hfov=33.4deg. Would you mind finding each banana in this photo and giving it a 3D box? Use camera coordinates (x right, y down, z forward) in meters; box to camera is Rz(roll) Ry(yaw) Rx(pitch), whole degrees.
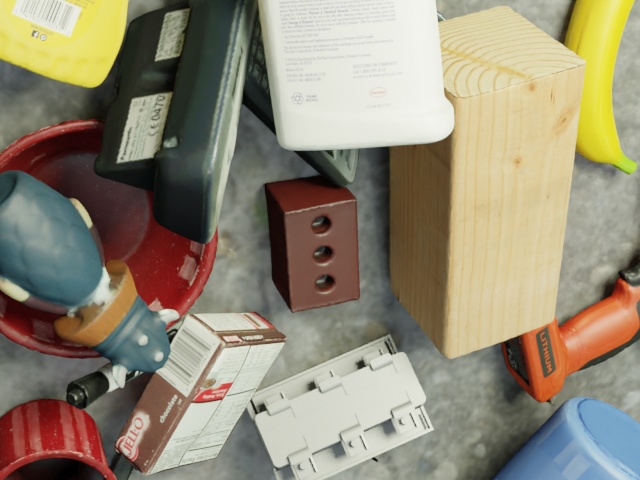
[{"bbox_3d":[0.202,-0.137,0.756,0.069,0.037,0.198,-15,119,-31],"label":"banana"}]

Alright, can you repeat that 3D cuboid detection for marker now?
[{"bbox_3d":[-0.124,0.082,0.710,0.120,0.020,0.020,-29,131,-55],"label":"marker"}]

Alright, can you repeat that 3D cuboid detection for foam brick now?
[{"bbox_3d":[-0.005,0.001,0.738,0.053,0.051,0.078,-11,116,-14],"label":"foam brick"}]

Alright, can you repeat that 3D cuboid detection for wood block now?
[{"bbox_3d":[0.103,-0.034,0.707,0.090,0.091,0.206,-17,130,-17],"label":"wood block"}]

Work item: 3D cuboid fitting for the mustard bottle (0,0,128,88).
[{"bbox_3d":[-0.125,-0.184,0.572,0.096,0.058,0.192,20,108,-27],"label":"mustard bottle"}]

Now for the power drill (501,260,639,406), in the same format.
[{"bbox_3d":[0.229,0.034,0.826,0.187,0.057,0.184,-20,118,-9],"label":"power drill"}]

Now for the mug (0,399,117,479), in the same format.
[{"bbox_3d":[-0.189,0.173,0.737,0.093,0.081,0.117,2,112,-19],"label":"mug"}]

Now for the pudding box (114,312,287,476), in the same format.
[{"bbox_3d":[-0.082,0.105,0.743,0.113,0.039,0.089,-58,157,13],"label":"pudding box"}]

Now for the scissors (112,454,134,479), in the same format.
[{"bbox_3d":[-0.148,0.210,0.805,0.096,0.016,0.202,37,98,-30],"label":"scissors"}]

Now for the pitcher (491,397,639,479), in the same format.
[{"bbox_3d":[0.163,0.245,0.823,0.144,0.149,0.243,20,116,-29],"label":"pitcher"}]

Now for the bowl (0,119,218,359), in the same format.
[{"bbox_3d":[-0.150,-0.007,0.685,0.162,0.055,0.162,-7,115,-15],"label":"bowl"}]

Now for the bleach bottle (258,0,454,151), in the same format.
[{"bbox_3d":[0.013,-0.177,0.562,0.102,0.068,0.251,-3,106,8],"label":"bleach bottle"}]

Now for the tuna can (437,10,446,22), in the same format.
[{"bbox_3d":[0.049,-0.120,0.712,0.086,0.034,0.086,-7,115,-16],"label":"tuna can"}]
